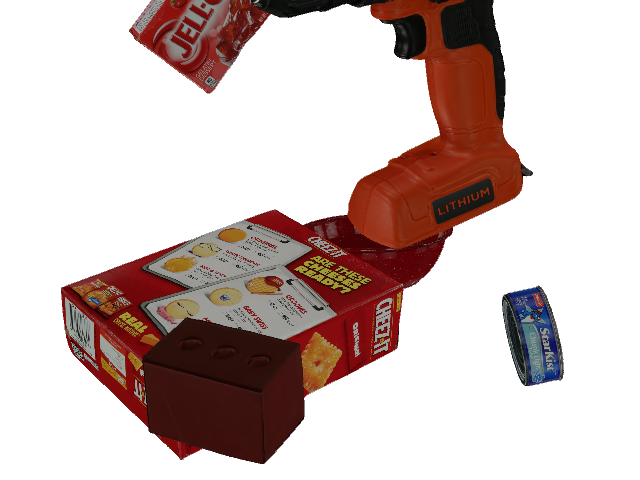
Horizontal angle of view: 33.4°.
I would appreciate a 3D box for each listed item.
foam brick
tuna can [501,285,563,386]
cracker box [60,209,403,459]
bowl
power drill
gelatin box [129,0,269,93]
[{"bbox_3d":[-0.055,0.085,0.608,0.078,0.051,0.052,11,27,21],"label":"foam brick"},{"bbox_3d":[0.188,0.085,0.949,0.034,0.086,0.086,-12,0,2],"label":"tuna can"},{"bbox_3d":[-0.068,0.064,0.835,0.213,0.072,0.164,-22,37,-35],"label":"cracker box"},{"bbox_3d":[0.055,0.014,1.086,0.162,0.055,0.162,-3,13,1],"label":"bowl"},{"bbox_3d":[0.048,-0.092,0.569,0.184,0.188,0.057,-22,37,-25],"label":"power drill"},{"bbox_3d":[-0.087,-0.167,0.801,0.073,0.089,0.030,35,6,-32],"label":"gelatin box"}]
